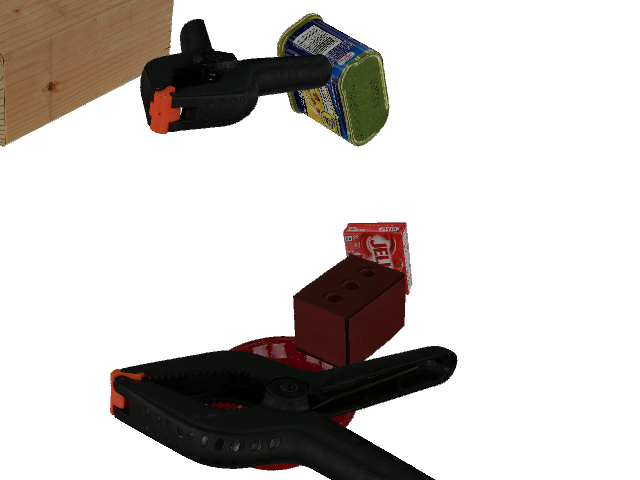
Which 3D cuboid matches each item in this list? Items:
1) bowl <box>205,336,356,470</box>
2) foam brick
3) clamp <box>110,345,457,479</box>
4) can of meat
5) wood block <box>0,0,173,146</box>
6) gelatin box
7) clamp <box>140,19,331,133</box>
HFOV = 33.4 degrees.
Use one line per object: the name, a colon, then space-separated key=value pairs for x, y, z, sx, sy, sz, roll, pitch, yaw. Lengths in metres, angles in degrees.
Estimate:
bowl: x=-0.041 y=0.165 z=1.017 sx=0.162 sy=0.055 sz=0.162 roll=-5 pitch=37 yaw=3
foam brick: x=0.023 y=0.054 z=0.817 sx=0.053 sy=0.051 sz=0.078 roll=19 pitch=36 yaw=32
clamp: x=-0.013 y=0.094 z=0.612 sx=0.210 sy=0.036 sz=0.164 roll=9 pitch=24 yaw=7
can of meat: x=0.014 y=-0.146 z=0.981 sx=0.057 sy=0.102 sz=0.084 roll=-40 pitch=53 yaw=-20
wood block: x=-0.230 y=-0.176 z=0.937 sx=0.090 sy=0.091 sz=0.205 roll=30 pitch=42 yaw=21
gelatin box: x=0.070 y=0.022 z=1.293 sx=0.073 sy=0.089 sz=0.030 roll=1 pitch=29 yaw=17
clamp: x=-0.080 y=-0.117 z=0.745 sx=0.120 sy=0.039 sz=0.171 roll=18 pitch=26 yaw=24
